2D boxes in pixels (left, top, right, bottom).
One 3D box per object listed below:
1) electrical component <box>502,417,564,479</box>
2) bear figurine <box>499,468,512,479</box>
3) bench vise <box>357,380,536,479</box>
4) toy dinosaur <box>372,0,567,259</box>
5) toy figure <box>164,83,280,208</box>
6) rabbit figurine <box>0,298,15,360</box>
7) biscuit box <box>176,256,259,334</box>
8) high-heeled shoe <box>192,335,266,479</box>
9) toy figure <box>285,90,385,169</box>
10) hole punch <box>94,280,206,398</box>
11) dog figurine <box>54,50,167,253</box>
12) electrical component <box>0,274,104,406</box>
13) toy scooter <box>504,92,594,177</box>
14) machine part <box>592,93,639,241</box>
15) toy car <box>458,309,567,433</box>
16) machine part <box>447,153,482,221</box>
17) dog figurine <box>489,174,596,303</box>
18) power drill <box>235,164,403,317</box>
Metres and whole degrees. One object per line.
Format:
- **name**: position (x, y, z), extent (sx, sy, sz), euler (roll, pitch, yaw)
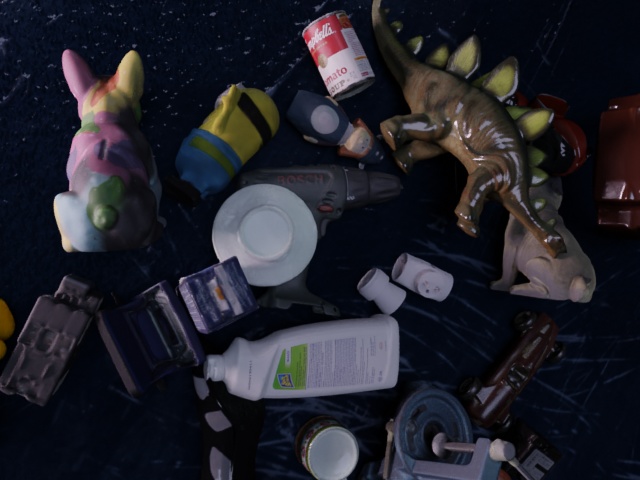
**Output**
- **electrical component**: position (0.305, 0.316, 0.774), extent (0.075, 0.048, 0.119), euler (-46, 116, 1)
- **bear figurine**: position (0.241, 0.396, 0.729), extent (0.120, 0.132, 0.196), euler (-42, 91, -10)
- **bench vise**: position (0.137, 0.277, 0.660), extent (0.129, 0.240, 0.223), euler (38, 59, -13)
- **toy dinosaur**: position (0.186, -0.171, 0.746), extent (0.198, 0.105, 0.471), euler (-39, 78, 0)
- **toy figure**: position (-0.125, -0.120, 0.695), extent (0.089, 0.082, 0.180), euler (40, 69, -28)
- **rabbit figurine**: position (-0.390, 0.164, 0.579), extent (0.122, 0.163, 0.173), euler (-10, 106, -28)
- **biscuit box**: position (-0.124, 0.065, 0.615), extent (0.059, 0.203, 0.062), euler (-25, 91, -19)
- **high-heeled shoe**: position (-0.137, 0.258, 0.685), extent (0.145, 0.086, 0.249), euler (-38, 71, 21)
- **toy figure**: position (0.026, -0.150, 0.751), extent (0.154, 0.058, 0.064), euler (28, 121, -12)
- **hole punch**: position (-0.193, 0.111, 0.638), extent (0.092, 0.116, 0.142), euler (-29, 92, -9)
- **dog figurine**: position (-0.244, -0.107, 0.617), extent (0.108, 0.192, 0.219), euler (-4, 102, -9)
- **electrical component**: position (-0.299, 0.106, 0.612), extent (0.058, 0.115, 0.134), euler (26, 80, -16)
- **toy scooter**: position (0.347, -0.167, 0.811), extent (0.135, 0.075, 0.184), euler (-5, 51, -33)
- **machine part**: position (0.480, -0.103, 0.808), extent (0.201, 0.087, 0.201), euler (13, 82, -48)
- **toy car**: position (0.291, 0.192, 0.796), extent (0.202, 0.053, 0.089), euler (-44, 94, -13)
- **machine part**: position (0.226, -0.096, 0.808), extent (0.084, 0.039, 0.138), euler (10, 82, -19)
- **dog figurine**: position (0.328, -0.013, 0.765), extent (0.121, 0.172, 0.190), euler (6, 91, -25)
- **power drill**: position (-0.001, -0.002, 0.719), extent (0.232, 0.086, 0.207), euler (7, 88, -13)
